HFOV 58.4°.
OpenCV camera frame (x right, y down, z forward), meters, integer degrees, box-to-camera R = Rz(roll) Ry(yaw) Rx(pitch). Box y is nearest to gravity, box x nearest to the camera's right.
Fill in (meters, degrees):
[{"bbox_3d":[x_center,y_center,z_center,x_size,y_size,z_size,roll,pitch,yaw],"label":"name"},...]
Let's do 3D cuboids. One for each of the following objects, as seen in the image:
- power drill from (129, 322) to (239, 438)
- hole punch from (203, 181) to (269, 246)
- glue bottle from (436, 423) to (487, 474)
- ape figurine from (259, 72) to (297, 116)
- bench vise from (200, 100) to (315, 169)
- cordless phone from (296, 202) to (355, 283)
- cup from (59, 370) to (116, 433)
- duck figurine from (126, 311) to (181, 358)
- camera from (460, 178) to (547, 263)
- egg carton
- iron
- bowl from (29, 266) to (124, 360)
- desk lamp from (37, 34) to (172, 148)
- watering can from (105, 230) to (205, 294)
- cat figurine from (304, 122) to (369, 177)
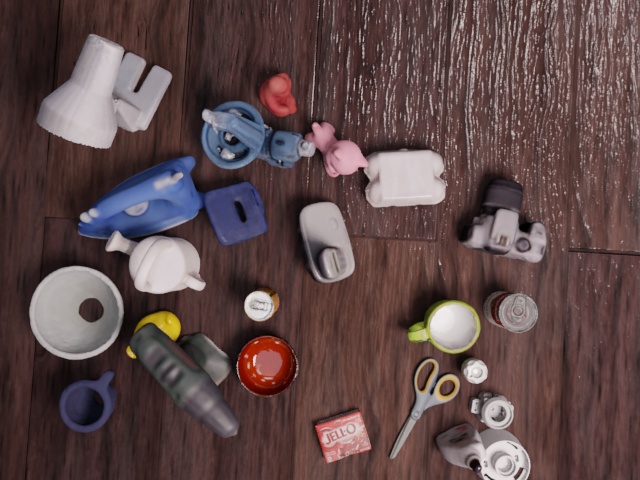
[{"bbox_3d":[-0.214,0.228,0.980,0.229,0.208,0.075,41,88,1],"label":"power drill"},{"bbox_3d":[-0.152,-0.051,1.048,0.101,0.091,0.109,-21,88,-1],"label":"hole punch"},{"bbox_3d":[0.255,0.369,0.998,0.078,0.173,0.037,-28,88,-1],"label":"glue bottle"},{"bbox_3d":[-0.077,-0.274,1.055,0.076,0.092,0.078,20,88,0],"label":"ape figurine"},{"bbox_3d":[-0.116,-0.191,0.988,0.207,0.219,0.121,-8,88,-1],"label":"bench vise"},{"bbox_3d":[0.009,0.004,1.001,0.094,0.185,0.148,-18,88,-1],"label":"cordless phone"},{"bbox_3d":[-0.400,0.278,1.033,0.091,0.095,0.118,35,88,1],"label":"cup"},{"bbox_3d":[-0.307,0.176,1.042,0.104,0.086,0.077,-41,89,-2],"label":"duck figurine"},{"bbox_3d":[0.346,-0.038,1.048,0.143,0.101,0.137,13,88,0],"label":"camera"},{"bbox_3d":[0.156,-0.116,1.064,0.150,0.069,0.107,-4,88,-1],"label":"egg carton"},{"bbox_3d":[-0.336,-0.065,1.021,0.258,0.141,0.119,-23,88,-1],"label":"iron"},{"bbox_3d":[-0.432,0.130,1.047,0.167,0.074,0.167,0,88,-1],"label":"bowl"},{"bbox_3d":[-0.371,-0.252,0.991,0.118,0.213,0.203,26,88,1],"label":"desk lamp"},{"bbox_3d":[-0.284,0.041,0.992,0.173,0.194,0.101,6,88,0],"label":"watering can"},{"bbox_3d":[0.028,-0.164,1.040,0.067,0.117,0.128,-41,89,-1],"label":"cat figurine"}]
